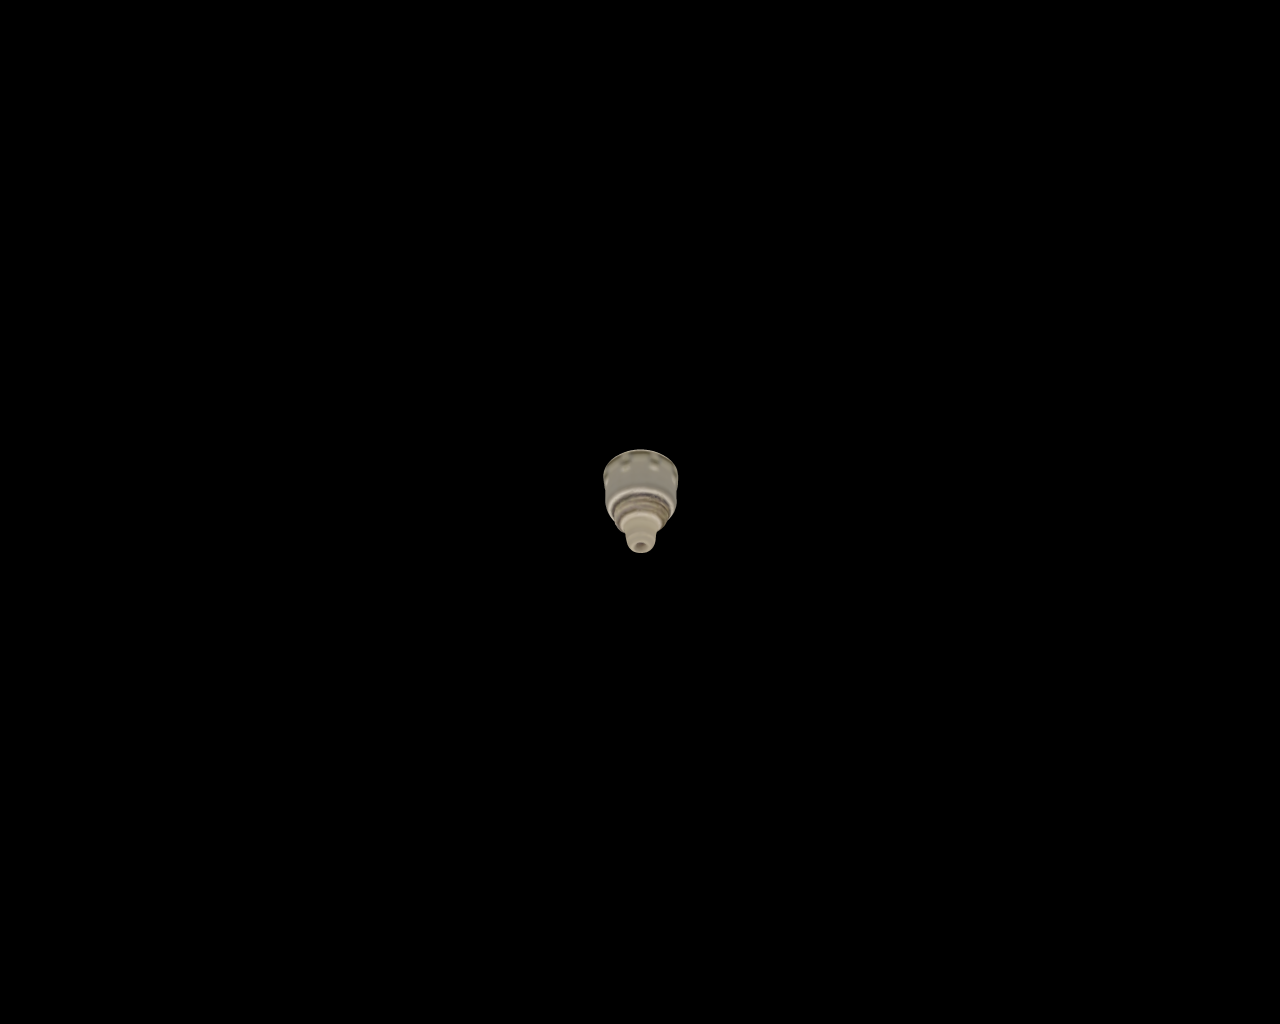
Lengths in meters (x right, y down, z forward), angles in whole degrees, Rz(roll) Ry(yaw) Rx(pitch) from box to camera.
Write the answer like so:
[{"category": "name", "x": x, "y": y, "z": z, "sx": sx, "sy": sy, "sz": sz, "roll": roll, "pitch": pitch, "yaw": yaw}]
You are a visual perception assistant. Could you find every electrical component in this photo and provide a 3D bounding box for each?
[{"category": "electrical component", "x": 0.001, "y": -0.003, "z": 0.650, "sx": 0.048, "sy": 0.062, "sz": 0.048, "roll": 0, "pitch": -38, "yaw": 0}]
